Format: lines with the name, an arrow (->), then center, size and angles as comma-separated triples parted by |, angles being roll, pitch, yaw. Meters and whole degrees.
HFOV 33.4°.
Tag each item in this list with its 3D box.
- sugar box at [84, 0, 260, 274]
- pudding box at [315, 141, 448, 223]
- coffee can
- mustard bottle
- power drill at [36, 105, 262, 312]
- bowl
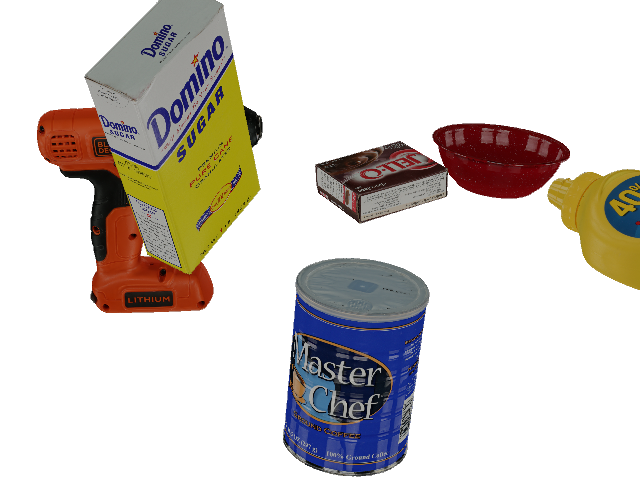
sugar box -> -0.090, -0.067, 0.700 | 0.048, 0.093, 0.176 | 25, -30, 20
pudding box -> 0.064, -0.063, 1.125 | 0.113, 0.039, 0.090 | -19, 32, -24
coffee can -> 0.026, 0.098, 0.840 | 0.103, 0.140, 0.103 | 5, 22, -2
mustard bottle -> 0.221, -0.001, 0.660 | 0.096, 0.058, 0.192 | -28, 37, -30
power drill -> -0.136, -0.030, 0.909 | 0.184, 0.188, 0.057 | -1, 28, 3
bowl -> 0.209, -0.091, 1.262 | 0.162, 0.055, 0.162 | 5, 23, -2
